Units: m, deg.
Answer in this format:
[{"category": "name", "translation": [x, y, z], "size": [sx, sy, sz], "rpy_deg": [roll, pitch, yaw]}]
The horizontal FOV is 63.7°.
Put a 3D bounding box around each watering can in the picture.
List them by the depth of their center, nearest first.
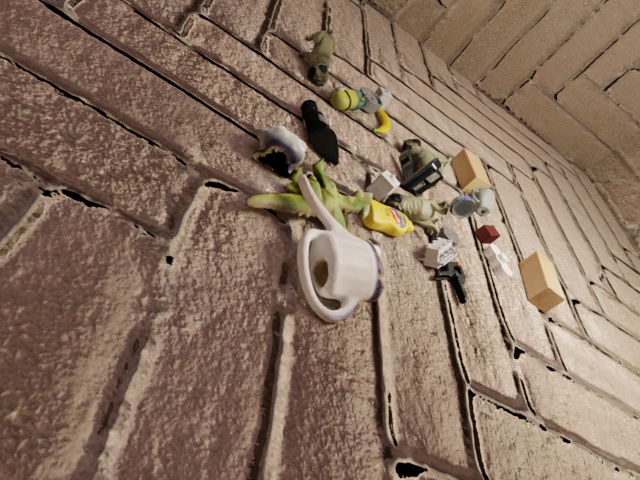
[{"category": "watering can", "translation": [0.040, 0.019, 1.191], "size": [0.223, 0.102, 0.354], "rpy_deg": [13, 61, -36]}]

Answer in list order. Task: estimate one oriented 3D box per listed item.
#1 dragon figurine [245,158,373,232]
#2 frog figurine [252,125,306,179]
[{"category": "dragon figurine", "translation": [0.004, -0.065, 1.293], "size": [0.243, 0.120, 0.416], "rpy_deg": [54, 43, 3]}, {"category": "frog figurine", "translation": [-0.101, -0.263, 1.379], "size": [0.137, 0.120, 0.163], "rpy_deg": [17, 49, -5]}]
